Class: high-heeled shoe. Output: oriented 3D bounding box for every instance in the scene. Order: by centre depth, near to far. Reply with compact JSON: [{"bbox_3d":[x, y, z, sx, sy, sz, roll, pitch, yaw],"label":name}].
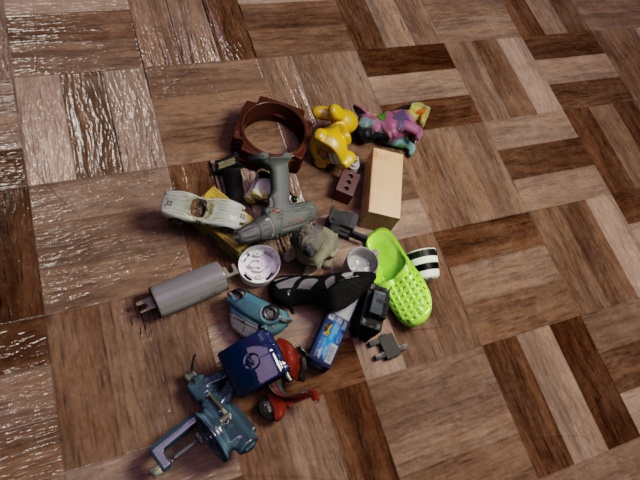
[{"bbox_3d":[0.001,0.104,1.291,0.249,0.086,0.145,-19,33,-9],"label":"high-heeled shoe"}]

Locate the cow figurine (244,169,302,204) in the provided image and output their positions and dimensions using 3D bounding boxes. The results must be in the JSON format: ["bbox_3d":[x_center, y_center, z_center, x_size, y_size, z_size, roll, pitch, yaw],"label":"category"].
[{"bbox_3d":[-0.104,-0.112,1.400,0.167,0.068,0.098,28,64,-19],"label":"cow figurine"}]

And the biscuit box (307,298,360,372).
[{"bbox_3d":[0.030,0.213,1.290,0.059,0.062,0.202,27,62,-1],"label":"biscuit box"}]

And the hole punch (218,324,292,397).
[{"bbox_3d":[-0.142,0.261,1.144,0.116,0.092,0.142,-36,70,15],"label":"hole punch"}]

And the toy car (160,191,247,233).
[{"bbox_3d":[-0.274,-0.068,1.273,0.202,0.056,0.073,10,64,-8],"label":"toy car"}]

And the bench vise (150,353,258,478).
[{"bbox_3d":[-0.255,0.381,1.108,0.240,0.128,0.224,-34,74,-30],"label":"bench vise"}]

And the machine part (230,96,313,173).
[{"bbox_3d":[-0.131,-0.283,1.473,0.201,0.087,0.201,18,61,-5],"label":"machine part"}]

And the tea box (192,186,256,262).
[{"bbox_3d":[-0.237,-0.040,1.339,0.170,0.068,0.098,40,63,8],"label":"tea box"}]

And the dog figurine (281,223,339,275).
[{"bbox_3d":[-0.001,0.000,1.312,0.121,0.190,0.172,35,60,3],"label":"dog figurine"}]

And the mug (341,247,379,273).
[{"bbox_3d":[0.099,0.067,1.352,0.081,0.107,0.109,42,59,7],"label":"mug"}]

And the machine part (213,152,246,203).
[{"bbox_3d":[-0.233,-0.156,1.402,0.084,0.039,0.139,-19,74,13],"label":"machine part"}]

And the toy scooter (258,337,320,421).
[{"bbox_3d":[-0.063,0.308,1.196,0.135,0.075,0.184,-4,67,19],"label":"toy scooter"}]

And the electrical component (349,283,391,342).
[{"bbox_3d":[0.121,0.171,1.293,0.058,0.134,0.115,18,60,-6],"label":"electrical component"}]

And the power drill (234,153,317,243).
[{"bbox_3d":[-0.118,-0.105,1.296,0.232,0.086,0.207,-10,84,-36],"label":"power drill"}]

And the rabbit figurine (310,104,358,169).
[{"bbox_3d":[0.039,-0.300,1.479,0.173,0.122,0.162,-54,127,-27],"label":"rabbit figurine"}]

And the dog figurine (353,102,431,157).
[{"bbox_3d":[0.198,-0.349,1.578,0.219,0.108,0.191,21,63,-1],"label":"dog figurine"}]

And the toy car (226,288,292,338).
[{"bbox_3d":[-0.152,0.181,1.240,0.162,0.109,0.103,25,82,8],"label":"toy car"}]

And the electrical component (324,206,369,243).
[{"bbox_3d":[0.073,-0.037,1.413,0.119,0.074,0.048,18,63,-1],"label":"electrical component"}]

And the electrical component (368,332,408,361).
[{"bbox_3d":[0.168,0.260,1.325,0.094,0.021,0.063,-15,69,-20],"label":"electrical component"}]

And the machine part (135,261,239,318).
[{"bbox_3d":[-0.303,0.114,1.245,0.243,0.079,0.079,-21,72,-23],"label":"machine part"}]
